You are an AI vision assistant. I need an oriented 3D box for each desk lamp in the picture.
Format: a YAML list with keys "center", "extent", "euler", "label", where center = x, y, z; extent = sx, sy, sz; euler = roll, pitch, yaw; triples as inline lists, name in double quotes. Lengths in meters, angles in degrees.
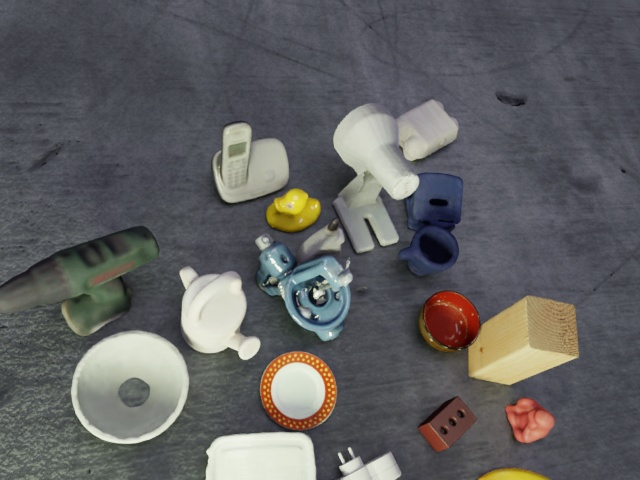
- center: [0.102, -0.115, 1.065]
  extent: [0.118, 0.213, 0.203]
  euler: [-17, 70, -21]
  label: "desk lamp"

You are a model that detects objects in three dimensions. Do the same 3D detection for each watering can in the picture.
- center: [-0.159, 0.109, 0.898]
  extent: [0.173, 0.194, 0.101]
  euler: [30, 61, 1]
  label: "watering can"

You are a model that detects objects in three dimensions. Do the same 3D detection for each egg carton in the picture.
- center: [0.225, -0.237, 1.238]
  extent: [0.150, 0.069, 0.107]
  euler: [-33, 77, -26]
  label: "egg carton"

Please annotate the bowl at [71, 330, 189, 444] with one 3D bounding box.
- center: [-0.286, 0.228, 0.876]
  extent: [0.168, 0.074, 0.167]
  euler: [6, 64, -12]
  label: "bowl"

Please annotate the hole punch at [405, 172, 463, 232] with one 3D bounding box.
- center: [0.233, -0.074, 1.150]
  extent: [0.109, 0.091, 0.101]
  euler: [3, 64, -13]
  label: "hole punch"

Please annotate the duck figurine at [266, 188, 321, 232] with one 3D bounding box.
- center: [-0.045, -0.065, 1.074]
  extent: [0.105, 0.086, 0.077]
  euler: [-9, 68, -19]
  label: "duck figurine"

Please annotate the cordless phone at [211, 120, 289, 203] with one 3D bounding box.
- center: [-0.121, -0.155, 1.040]
  extent: [0.148, 0.185, 0.094]
  euler: [-21, 72, -23]
  label: "cordless phone"

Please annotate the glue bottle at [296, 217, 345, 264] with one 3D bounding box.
- center: [0.009, 0.004, 1.006]
  extent: [0.078, 0.173, 0.037]
  euler: [-10, 68, -19]
  label: "glue bottle"

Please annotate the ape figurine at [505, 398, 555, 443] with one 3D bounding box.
- center: [0.375, 0.316, 1.000]
  extent: [0.076, 0.092, 0.078]
  euler: [31, 61, 2]
  label: "ape figurine"

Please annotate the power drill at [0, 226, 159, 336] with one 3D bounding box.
- center: [-0.350, 0.069, 0.858]
  extent: [0.230, 0.208, 0.075]
  euler: [-32, 76, -26]
  label: "power drill"

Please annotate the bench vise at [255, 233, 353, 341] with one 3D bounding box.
- center: [-0.031, 0.066, 0.939]
  extent: [0.207, 0.219, 0.121]
  euler: [29, 61, 0]
  label: "bench vise"

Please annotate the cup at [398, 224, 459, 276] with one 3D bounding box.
- center: [0.192, 0.032, 1.086]
  extent: [0.118, 0.095, 0.091]
  euler: [-10, 68, -19]
  label: "cup"
